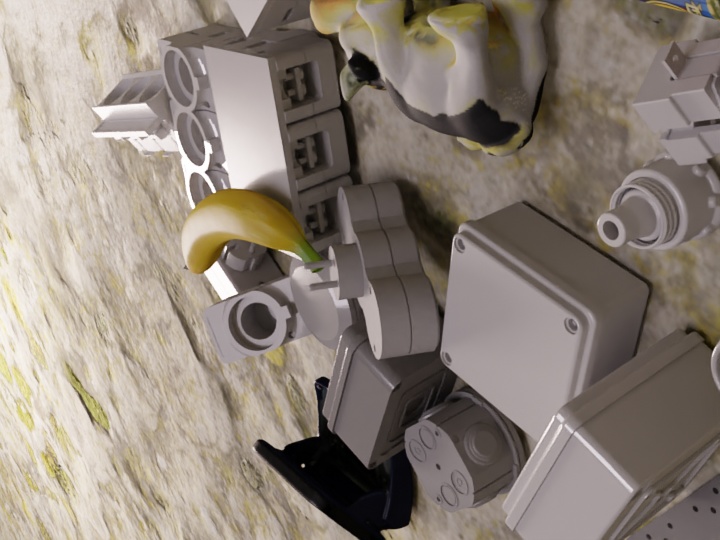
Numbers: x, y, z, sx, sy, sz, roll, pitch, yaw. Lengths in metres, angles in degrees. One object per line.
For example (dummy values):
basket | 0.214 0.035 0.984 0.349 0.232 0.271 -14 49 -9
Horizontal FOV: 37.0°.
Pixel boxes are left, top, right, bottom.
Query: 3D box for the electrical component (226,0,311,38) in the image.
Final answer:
electrical component | -0.071 -0.248 0.716 0.150 0.062 0.089 61 149 9

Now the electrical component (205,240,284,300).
electrical component | -0.104 -0.014 0.945 0.083 0.047 0.075 55 148 19

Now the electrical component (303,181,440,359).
electrical component | 0.000 0.000 0.717 0.052 0.074 0.138 93 165 -48

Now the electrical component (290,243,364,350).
electrical component | -0.014 0.017 0.822 0.080 0.051 0.080 36 138 40

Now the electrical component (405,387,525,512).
electrical component | 0.074 0.128 0.761 0.080 0.051 0.080 36 139 40

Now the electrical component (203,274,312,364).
electrical component | -0.077 0.038 0.885 0.089 0.056 0.050 -20 94 19

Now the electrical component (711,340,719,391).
electrical component | 0.198 0.039 0.501 0.066 0.055 0.048 42 142 35

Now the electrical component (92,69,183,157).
electrical component | -0.180 -0.139 0.954 0.063 0.078 0.121 48 159 -29

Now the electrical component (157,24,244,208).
electrical component | -0.110 -0.114 0.871 0.089 0.062 0.150 24 130 49

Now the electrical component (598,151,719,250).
electrical component | 0.144 -0.030 0.530 0.048 0.062 0.048 36 139 40

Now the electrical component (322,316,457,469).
electrical component | 0.023 0.080 0.782 0.057 0.078 0.113 45 144 26

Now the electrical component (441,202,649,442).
electrical component | 0.106 0.033 0.640 0.109 0.056 0.108 39 140 38

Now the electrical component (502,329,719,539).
electrical component | 0.143 0.100 0.578 0.056 0.109 0.108 47 145 25

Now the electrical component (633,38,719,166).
electrical component | 0.162 -0.077 0.481 0.066 0.048 0.055 42 155 -30

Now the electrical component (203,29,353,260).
electrical component | -0.054 -0.096 0.795 0.089 0.062 0.150 23 129 49
